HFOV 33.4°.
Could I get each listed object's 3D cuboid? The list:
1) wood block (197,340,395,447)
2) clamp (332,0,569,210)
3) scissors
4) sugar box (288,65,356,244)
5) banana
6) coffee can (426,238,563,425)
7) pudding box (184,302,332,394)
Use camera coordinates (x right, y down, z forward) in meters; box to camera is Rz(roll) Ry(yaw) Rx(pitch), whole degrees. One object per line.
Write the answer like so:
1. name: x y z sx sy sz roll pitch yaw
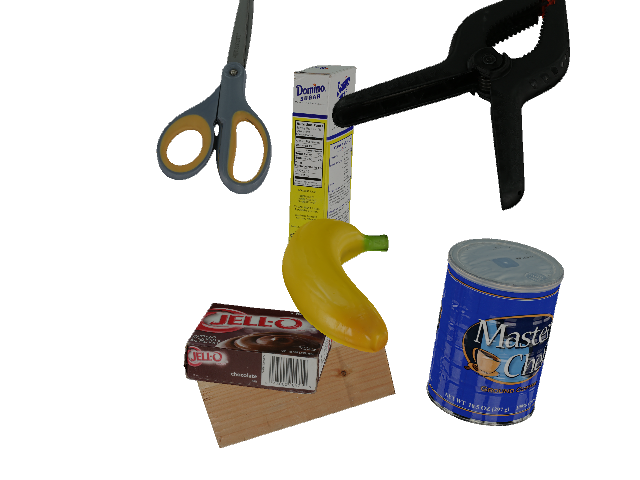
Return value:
1. wood block: -0.031 0.147 1.205 0.206 0.091 0.090 -16 27 -4
2. clamp: 0.135 -0.119 0.821 0.165 0.209 0.036 37 -22 28
3. scissors: -0.087 -0.121 0.841 0.096 0.202 0.016 -9 -30 -4
4. sugar box: 0.002 -0.087 1.088 0.048 0.176 0.093 4 14 17
5. banana: 0.009 0.019 0.678 0.069 0.037 0.197 2 19 4
6. coffee can: 0.157 0.082 0.972 0.103 0.140 0.103 6 23 -3
7. pudding box: -0.050 0.090 0.908 0.113 0.039 0.090 7 21 7
